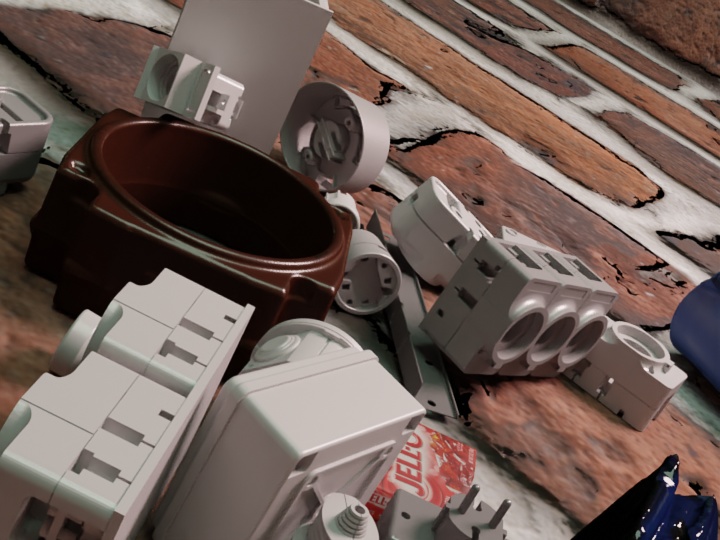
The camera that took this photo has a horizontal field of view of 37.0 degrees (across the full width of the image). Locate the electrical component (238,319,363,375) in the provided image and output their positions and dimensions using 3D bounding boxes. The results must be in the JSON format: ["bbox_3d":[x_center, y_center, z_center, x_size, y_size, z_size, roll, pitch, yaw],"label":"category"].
[{"bbox_3d":[-0.035,0.074,0.641,0.080,0.080,0.051,30,30,5],"label":"electrical component"}]

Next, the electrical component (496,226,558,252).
[{"bbox_3d":[0.158,0.010,0.991,0.100,0.048,0.099,25,25,-7],"label":"electrical component"}]

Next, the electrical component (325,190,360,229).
[{"bbox_3d":[-0.020,-0.046,0.932,0.040,0.040,0.046,23,20,-10],"label":"electrical component"}]

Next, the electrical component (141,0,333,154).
[{"bbox_3d":[-0.109,-0.154,0.875,0.105,0.186,0.060,20,26,-15],"label":"electrical component"}]

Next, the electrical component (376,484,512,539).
[{"bbox_3d":[0.055,0.149,0.589,0.083,0.075,0.047,26,25,-3],"label":"electrical component"}]

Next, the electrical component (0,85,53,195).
[{"bbox_3d":[-0.268,-0.089,0.741,0.054,0.059,0.095,38,27,22],"label":"electrical component"}]

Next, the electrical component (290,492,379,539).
[{"bbox_3d":[-0.017,0.144,0.519,0.043,0.081,0.043,22,25,-11],"label":"electrical component"}]

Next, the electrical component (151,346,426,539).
[{"bbox_3d":[-0.036,0.102,0.550,0.056,0.108,0.109,43,29,25],"label":"electrical component"}]

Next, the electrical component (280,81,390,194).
[{"bbox_3d":[-0.023,-0.120,1.004,0.064,0.099,0.099,10,30,-46],"label":"electrical component"}]

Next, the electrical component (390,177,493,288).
[{"bbox_3d":[0.073,-0.026,0.940,0.095,0.059,0.053,44,19,-20],"label":"electrical component"}]

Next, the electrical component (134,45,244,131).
[{"bbox_3d":[-0.126,-0.134,0.807,0.064,0.042,0.081,21,3,-45],"label":"electrical component"}]

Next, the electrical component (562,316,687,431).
[{"bbox_3d":[0.223,0.082,0.908,0.089,0.055,0.050,38,27,22],"label":"electrical component"}]

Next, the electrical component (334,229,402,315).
[{"bbox_3d":[0.000,0.000,0.847,0.055,0.055,0.047,16,24,-23],"label":"electrical component"}]

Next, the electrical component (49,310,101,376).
[{"bbox_3d":[-0.149,0.051,0.618,0.046,0.040,0.040,32,24,-6],"label":"electrical component"}]

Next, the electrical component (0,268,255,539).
[{"bbox_3d":[-0.120,0.084,0.503,0.060,0.105,0.186,27,25,-1],"label":"electrical component"}]

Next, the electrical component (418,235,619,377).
[{"bbox_3d":[0.131,0.034,0.843,0.150,0.089,0.061,9,31,-51],"label":"electrical component"}]
